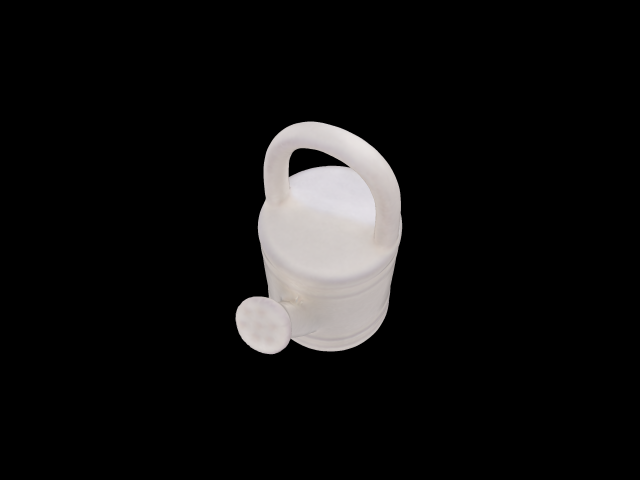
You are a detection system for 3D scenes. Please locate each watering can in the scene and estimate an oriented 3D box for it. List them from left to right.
[{"bbox_3d":[0.006,0.002,0.399,0.101,0.194,0.173,5,57,4],"label":"watering can"}]
